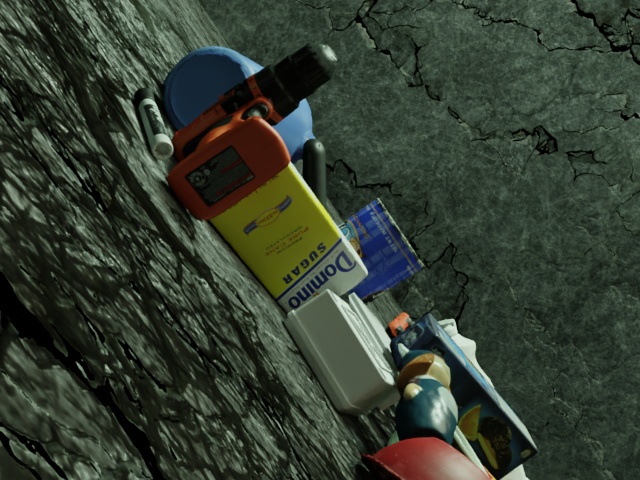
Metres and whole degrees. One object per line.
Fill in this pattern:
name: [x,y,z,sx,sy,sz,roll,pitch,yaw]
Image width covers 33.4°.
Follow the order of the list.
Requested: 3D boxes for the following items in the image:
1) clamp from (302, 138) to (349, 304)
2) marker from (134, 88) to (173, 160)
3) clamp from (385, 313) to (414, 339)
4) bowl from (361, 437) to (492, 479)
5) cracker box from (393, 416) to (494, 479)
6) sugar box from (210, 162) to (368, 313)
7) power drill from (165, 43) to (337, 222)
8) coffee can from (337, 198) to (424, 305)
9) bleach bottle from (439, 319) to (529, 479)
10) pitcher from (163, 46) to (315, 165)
clamp: [-0.008,0.001,1.210,0.165,0.036,0.210,-57,-132,46]
marker: [-0.154,-0.109,0.978,0.020,0.020,0.121,53,6,-36]
clamp: [0.124,0.168,1.346,0.120,0.039,0.171,22,-37,32]
bowl: [0.112,0.219,0.906,0.162,0.055,0.162,41,-13,11]
cracker box: [0.185,0.308,1.282,0.213,0.072,0.164,54,5,-20]
sugar box: [-0.033,-0.003,1.040,0.176,0.093,0.048,52,7,-36]
power drill: [-0.062,-0.101,0.964,0.057,0.184,0.187,51,15,-17]
coffee can: [0.042,0.029,1.305,0.103,0.140,0.103,56,4,-6]
bleach bottle: [0.202,0.226,1.415,0.068,0.102,0.251,-175,-110,-76]
pitcher: [-0.105,-0.154,1.257,0.242,0.149,0.145,15,57,-79]
